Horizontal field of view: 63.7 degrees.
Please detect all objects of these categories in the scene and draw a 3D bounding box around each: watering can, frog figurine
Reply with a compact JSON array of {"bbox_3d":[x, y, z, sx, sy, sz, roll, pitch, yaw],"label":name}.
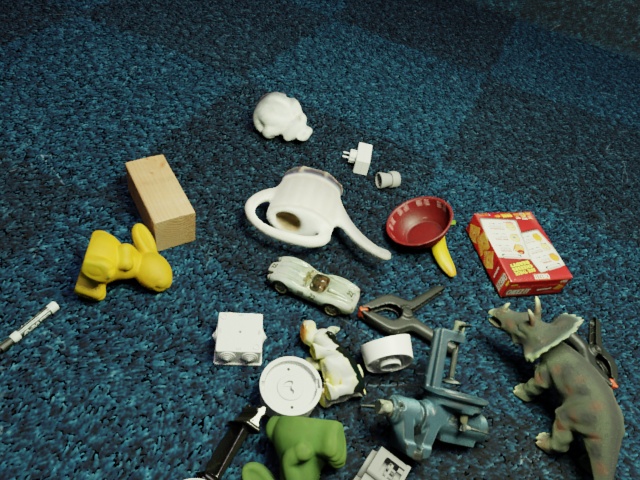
[{"bbox_3d":[0.004,-0.060,1.201,0.348,0.101,0.230,15,46,2],"label":"watering can"},{"bbox_3d":[-0.105,-0.330,1.433,0.137,0.121,0.161,-40,71,-2],"label":"frog figurine"}]
